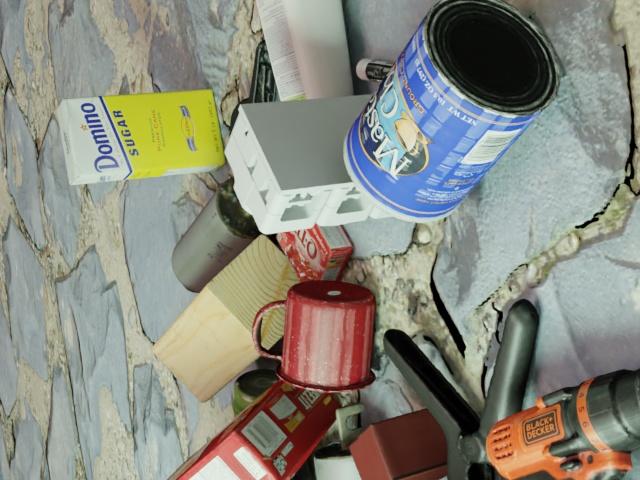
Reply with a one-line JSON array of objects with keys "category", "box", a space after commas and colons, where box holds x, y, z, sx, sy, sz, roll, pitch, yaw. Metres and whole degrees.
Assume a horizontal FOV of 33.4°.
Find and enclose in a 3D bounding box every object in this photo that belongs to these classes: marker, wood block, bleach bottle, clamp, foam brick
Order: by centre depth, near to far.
[{"category": "clamp", "box": [0.121, 0.152, 0.831, 0.165, 0.036, 0.210, -9, 93, 54]}, {"category": "marker", "box": [0.069, -0.135, 0.873, 0.121, 0.020, 0.020, 24, 118, 57]}, {"category": "foam brick", "box": [0.073, 0.177, 0.890, 0.051, 0.078, 0.053, 67, 149, 23]}, {"category": "bleach bottle", "box": [-0.006, -0.138, 0.967, 0.103, 0.068, 0.251, -178, 77, -71]}, {"category": "clamp", "box": [-0.056, -0.110, 1.092, 0.172, 0.039, 0.120, 120, 140, -58]}, {"category": "wood block", "box": [-0.094, 0.089, 1.135, 0.090, 0.090, 0.206, 47, 146, 0]}]

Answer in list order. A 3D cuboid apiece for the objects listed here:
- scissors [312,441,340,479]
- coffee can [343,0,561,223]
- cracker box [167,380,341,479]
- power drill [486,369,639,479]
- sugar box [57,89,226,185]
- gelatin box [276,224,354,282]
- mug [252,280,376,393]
[{"category": "scissors", "box": [-0.016, 0.254, 1.091, 0.202, 0.016, 0.096, -11, 78, 46]}, {"category": "coffee can", "box": [0.089, -0.090, 0.757, 0.140, 0.102, 0.103, -54, 51, 53]}, {"category": "cracker box", "box": [-0.093, 0.231, 1.041, 0.072, 0.164, 0.214, 48, 117, 2]}, {"category": "power drill", "box": [0.182, 0.178, 0.665, 0.185, 0.057, 0.187, -37, 47, 51]}, {"category": "sugar box", "box": [-0.202, -0.119, 1.214, 0.048, 0.175, 0.093, -24, 76, 61]}, {"category": "gelatin box", "box": [-0.007, 0.001, 1.039, 0.089, 0.030, 0.073, 61, 146, 33]}, {"category": "mug", "box": [-0.004, 0.084, 0.976, 0.093, 0.117, 0.081, -73, -12, -77]}]
